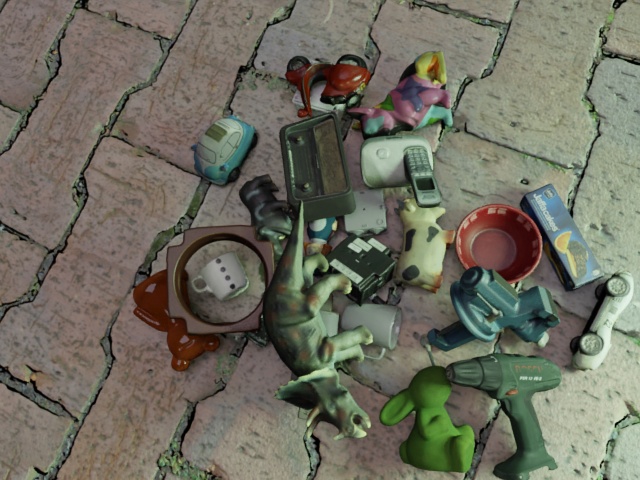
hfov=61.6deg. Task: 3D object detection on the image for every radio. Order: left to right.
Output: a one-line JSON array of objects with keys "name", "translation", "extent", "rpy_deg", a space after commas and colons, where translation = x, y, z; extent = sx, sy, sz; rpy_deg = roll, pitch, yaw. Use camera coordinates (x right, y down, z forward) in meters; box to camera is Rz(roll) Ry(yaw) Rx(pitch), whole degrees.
[{"name": "radio", "translation": [-0.008, -0.150, 1.110], "extent": [0.131, 0.073, 0.230], "rpy_deg": [-13, 55, 6]}]

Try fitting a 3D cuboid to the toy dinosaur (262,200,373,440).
[{"name": "toy dinosaur", "translation": [-0.030, 0.147, 0.944], "extent": [0.192, 0.131, 0.404], "rpy_deg": [-23, 83, -24]}]

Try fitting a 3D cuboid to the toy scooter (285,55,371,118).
[{"name": "toy scooter", "translation": [0.010, -0.315, 1.122], "extent": [0.184, 0.075, 0.135], "rpy_deg": [5, 75, 13]}]

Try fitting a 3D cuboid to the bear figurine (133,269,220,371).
[{"name": "bear figurine", "translation": [-0.289, 0.157, 1.094], "extent": [0.120, 0.132, 0.196], "rpy_deg": [-37, 91, -1]}]

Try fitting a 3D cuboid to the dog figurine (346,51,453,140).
[{"name": "dog figurine", "translation": [0.165, -0.293, 1.138], "extent": [0.219, 0.108, 0.191], "rpy_deg": [-9, 75, 9]}]

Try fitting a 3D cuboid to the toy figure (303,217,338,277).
[{"name": "toy figure", "translation": [-0.003, -0.003, 1.110], "extent": [0.064, 0.057, 0.154], "rpy_deg": [-6, 70, 50]}]

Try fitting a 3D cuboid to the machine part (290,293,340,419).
[{"name": "machine part", "translation": [-0.011, 0.220, 1.038], "extent": [0.079, 0.079, 0.243], "rpy_deg": [8, 77, 11]}]

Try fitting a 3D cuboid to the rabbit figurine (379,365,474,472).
[{"name": "rabbit figurine", "translation": [0.196, 0.311, 0.965], "extent": [0.159, 0.121, 0.170], "rpy_deg": [-7, 83, 27]}]

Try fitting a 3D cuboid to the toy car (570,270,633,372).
[{"name": "toy car", "translation": [0.515, 0.145, 0.979], "extent": [0.056, 0.073, 0.201], "rpy_deg": [28, 81, 18]}]

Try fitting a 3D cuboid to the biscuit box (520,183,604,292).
[{"name": "biscuit box", "translation": [0.461, -0.006, 1.035], "extent": [0.063, 0.059, 0.203], "rpy_deg": [-23, 72, 2]}]

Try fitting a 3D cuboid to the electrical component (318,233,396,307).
[{"name": "electrical component", "translation": [0.080, 0.051, 1.057], "extent": [0.115, 0.058, 0.134], "rpy_deg": [37, 54, 24]}]

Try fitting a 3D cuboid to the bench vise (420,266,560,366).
[{"name": "bench vise", "translation": [0.295, 0.148, 0.978], "extent": [0.240, 0.223, 0.129], "rpy_deg": [-38, 38, 32]}]

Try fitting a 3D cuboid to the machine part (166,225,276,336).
[{"name": "machine part", "translation": [-0.184, 0.077, 1.020], "extent": [0.201, 0.087, 0.201], "rpy_deg": [-3, 81, -7]}]

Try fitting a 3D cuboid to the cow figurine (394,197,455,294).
[{"name": "cow figurine", "translation": [0.198, -0.004, 1.067], "extent": [0.127, 0.085, 0.195], "rpy_deg": [14, 78, 6]}]

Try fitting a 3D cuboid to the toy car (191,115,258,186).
[{"name": "toy car", "translation": [-0.213, -0.207, 1.174], "extent": [0.109, 0.103, 0.161], "rpy_deg": [34, 84, 15]}]

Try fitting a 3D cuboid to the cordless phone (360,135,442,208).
[{"name": "cordless phone", "translation": [0.157, -0.121, 1.055], "extent": [0.147, 0.088, 0.184], "rpy_deg": [-4, 46, -4]}]

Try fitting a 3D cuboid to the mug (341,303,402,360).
[{"name": "mug", "translation": [0.095, 0.171, 1.040], "extent": [0.107, 0.080, 0.109], "rpy_deg": [12, 85, 23]}]

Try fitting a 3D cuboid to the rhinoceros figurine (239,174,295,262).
[{"name": "rhinoceros figurine", "translation": [-0.112, -0.046, 1.128], "extent": [0.112, 0.073, 0.190], "rpy_deg": [-25, 72, 0]}]

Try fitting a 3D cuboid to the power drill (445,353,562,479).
[{"name": "power drill", "translation": [0.324, 0.299, 0.931], "extent": [0.232, 0.086, 0.207], "rpy_deg": [-4, 76, -25]}]
